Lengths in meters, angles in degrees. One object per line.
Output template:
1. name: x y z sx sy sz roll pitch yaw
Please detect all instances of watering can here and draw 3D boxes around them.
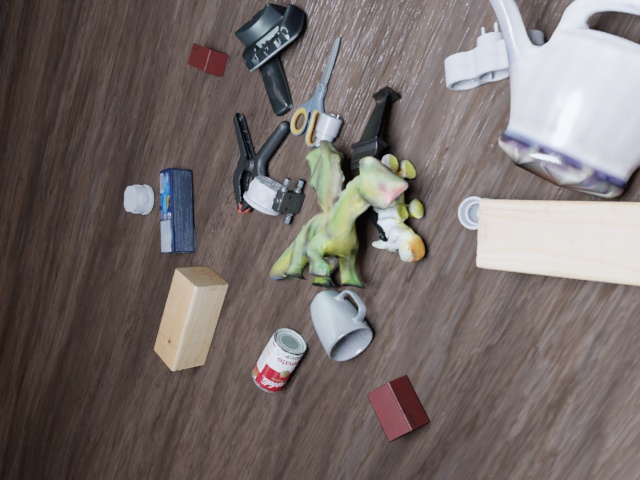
1. watering can: 0.286 -0.188 0.608 0.350 0.104 0.221 31 108 21

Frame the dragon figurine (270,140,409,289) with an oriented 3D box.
1. dragon figurine: 0.003 -0.043 0.863 0.409 0.122 0.244 -5 77 60
